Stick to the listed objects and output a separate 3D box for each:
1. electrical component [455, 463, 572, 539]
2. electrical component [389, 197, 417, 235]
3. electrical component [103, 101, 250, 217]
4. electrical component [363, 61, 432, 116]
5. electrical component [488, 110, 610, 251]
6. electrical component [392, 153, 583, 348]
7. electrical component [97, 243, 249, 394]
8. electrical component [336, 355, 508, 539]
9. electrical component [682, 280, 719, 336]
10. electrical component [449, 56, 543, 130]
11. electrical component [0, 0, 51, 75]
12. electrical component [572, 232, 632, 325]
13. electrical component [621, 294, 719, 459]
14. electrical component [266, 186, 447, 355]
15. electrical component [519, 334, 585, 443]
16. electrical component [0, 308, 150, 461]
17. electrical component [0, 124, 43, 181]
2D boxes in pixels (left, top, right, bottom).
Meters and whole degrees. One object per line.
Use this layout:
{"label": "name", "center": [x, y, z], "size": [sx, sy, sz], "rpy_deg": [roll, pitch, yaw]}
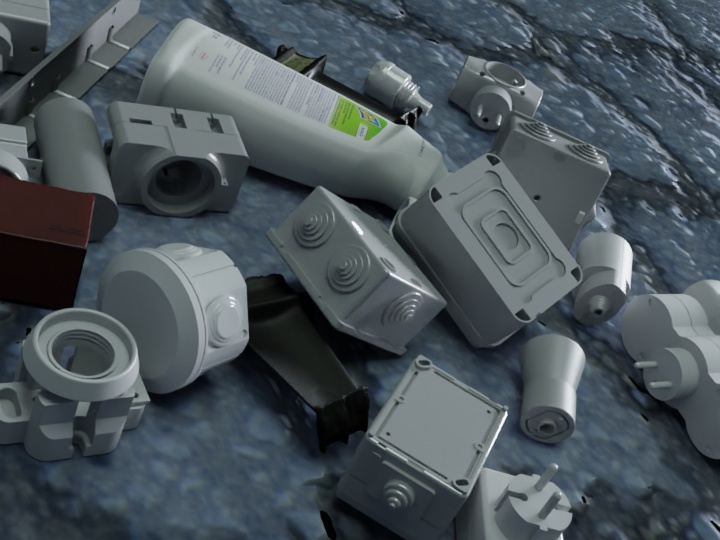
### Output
{"label": "electrical component", "center": [0.088, 0.135, 0.576], "size": [0.047, 0.076, 0.065], "rpy_deg": [17, 37, -11]}
{"label": "electrical component", "center": [0.048, -0.026, 0.786], "size": [0.046, 0.040, 0.040], "rpy_deg": [26, 35, -9]}
{"label": "electrical component", "center": [-0.127, -0.074, 0.730], "size": [0.089, 0.050, 0.055], "rpy_deg": [4, 41, -28]}
{"label": "electrical component", "center": [0.035, -0.156, 0.945], "size": [0.061, 0.035, 0.035], "rpy_deg": [34, 37, 7]}
{"label": "electrical component", "center": [0.137, -0.063, 0.837], "size": [0.100, 0.099, 0.048], "rpy_deg": [24, 23, -2]}
{"label": "electrical component", "center": [0.086, -0.012, 0.739], "size": [0.078, 0.057, 0.113], "rpy_deg": [-32, 85, -36]}
{"label": "electrical component", "center": [-0.104, 0.024, 0.599], "size": [0.080, 0.080, 0.051], "rpy_deg": [42, 33, 21]}
{"label": "electrical component", "center": [0.031, 0.106, 0.592], "size": [0.062, 0.061, 0.096], "rpy_deg": [31, 36, 7]}
{"label": "electrical component", "center": [0.285, 0.034, 0.813], "size": [0.044, 0.079, 0.077], "rpy_deg": [29, 27, -19]}
{"label": "electrical component", "center": [0.122, -0.154, 0.985], "size": [0.077, 0.044, 0.079], "rpy_deg": [25, 36, -1]}
{"label": "electrical component", "center": [-0.265, -0.162, 0.760], "size": [0.083, 0.047, 0.075], "rpy_deg": [7, 40, -24]}
{"label": "electrical component", "center": [0.184, 0.010, 0.818], "size": [0.043, 0.043, 0.081], "rpy_deg": [25, 36, -1]}
{"label": "electrical component", "center": [0.226, 0.073, 0.758], "size": [0.074, 0.052, 0.138], "rpy_deg": [1, 43, -30]}
{"label": "electrical component", "center": [0.000, 0.000, 0.685], "size": [0.099, 0.048, 0.100], "rpy_deg": [52, 13, 31]}
{"label": "electrical component", "center": [0.123, 0.079, 0.699], "size": [0.044, 0.044, 0.065], "rpy_deg": [22, 41, -5]}
{"label": "electrical component", "center": [-0.146, 0.057, 0.550], "size": [0.078, 0.057, 0.058], "rpy_deg": [-2, 44, -33]}
{"label": "electrical component", "center": [-0.229, -0.062, 0.659], "size": [0.066, 0.048, 0.055], "rpy_deg": [6, 33, -25]}
